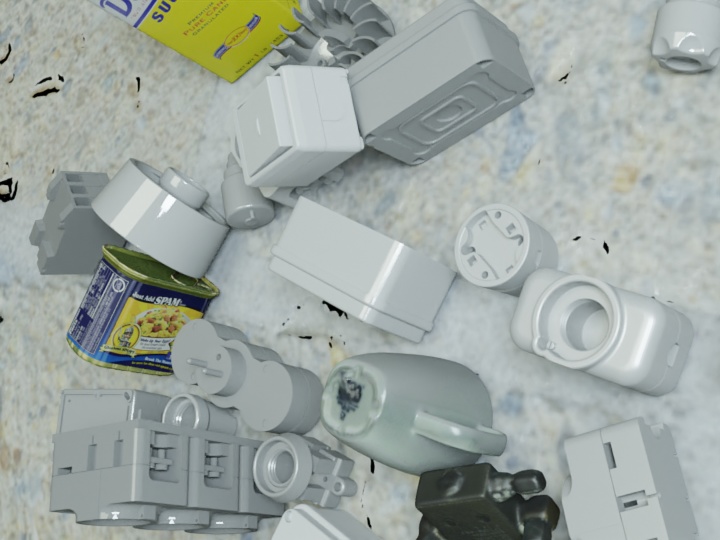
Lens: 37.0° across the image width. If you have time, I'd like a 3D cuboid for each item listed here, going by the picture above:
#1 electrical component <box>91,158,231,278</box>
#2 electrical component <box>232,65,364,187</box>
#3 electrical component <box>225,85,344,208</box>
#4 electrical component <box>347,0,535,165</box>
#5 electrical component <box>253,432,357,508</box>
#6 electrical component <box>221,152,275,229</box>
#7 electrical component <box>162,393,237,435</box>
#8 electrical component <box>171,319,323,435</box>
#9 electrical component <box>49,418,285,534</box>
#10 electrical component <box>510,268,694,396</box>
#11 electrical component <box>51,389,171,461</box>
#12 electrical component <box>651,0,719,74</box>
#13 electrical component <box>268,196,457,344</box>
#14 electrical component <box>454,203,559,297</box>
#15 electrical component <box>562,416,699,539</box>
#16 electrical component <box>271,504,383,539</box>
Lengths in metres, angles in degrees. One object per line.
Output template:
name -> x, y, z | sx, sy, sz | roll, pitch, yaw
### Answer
electrical component -> -0.156, -0.049, 0.876 | 0.108, 0.108, 0.060 | 39, 96, 38
electrical component -> -0.052, -0.097, 0.759 | 0.096, 0.061, 0.061 | -26, 72, 54
electrical component -> -0.063, -0.097, 0.848 | 0.050, 0.056, 0.089 | -45, 55, 19
electrical component -> 0.054, -0.131, 0.753 | 0.113, 0.078, 0.057 | -30, 63, 28
electrical component -> -0.043, 0.141, 0.763 | 0.066, 0.055, 0.048 | 23, 92, 40
electrical component -> -0.093, -0.069, 0.873 | 0.040, 0.040, 0.078 | -26, 63, 30
electrical component -> -0.124, 0.119, 0.839 | 0.040, 0.046, 0.040 | -12, 70, 35
electrical component -> -0.099, 0.078, 0.813 | 0.138, 0.074, 0.052 | 25, 93, 40
electrical component -> -0.134, 0.152, 0.769 | 0.089, 0.150, 0.061 | -14, 67, 34
electrical component -> 0.142, 0.036, 0.648 | 0.095, 0.059, 0.053 | 19, 89, 40
electrical component -> -0.196, 0.132, 0.886 | 0.096, 0.061, 0.061 | -3, 75, 29
electrical component -> 0.205, -0.156, 0.665 | 0.043, 0.043, 0.062 | 6, 79, 39
electrical component -> 0.000, 0.000, 0.757 | 0.113, 0.078, 0.057 | 27, 91, 39
electrical component -> 0.097, -0.011, 0.704 | 0.055, 0.047, 0.055 | -12, 70, 35
electrical component -> 0.154, 0.137, 0.616 | 0.056, 0.050, 0.089 | -24, 64, 31
electrical component -> -0.012, 0.216, 0.717 | 0.113, 0.057, 0.078 | 29, 96, 39
